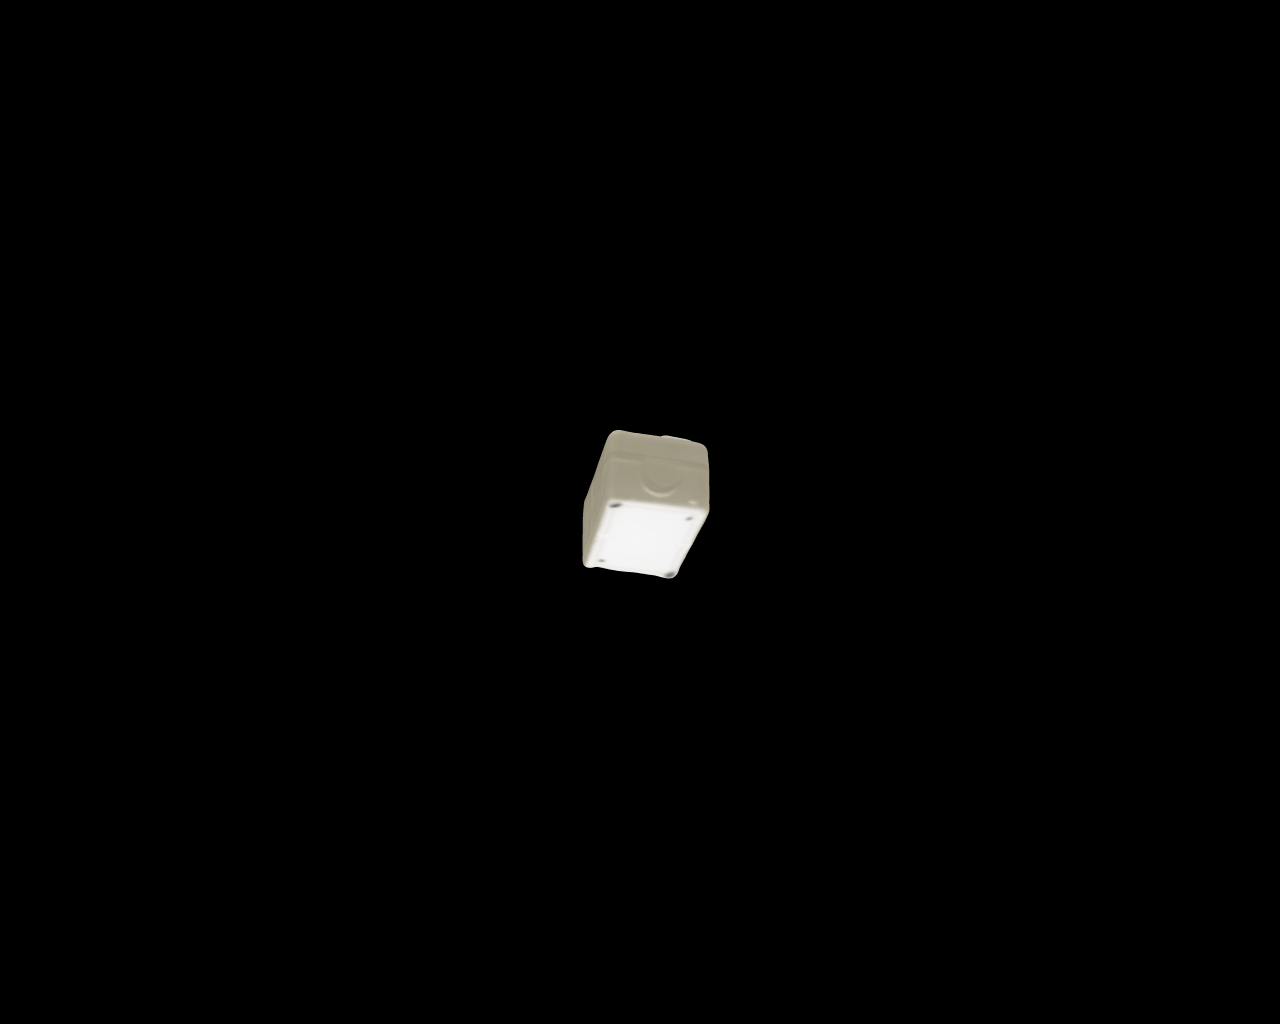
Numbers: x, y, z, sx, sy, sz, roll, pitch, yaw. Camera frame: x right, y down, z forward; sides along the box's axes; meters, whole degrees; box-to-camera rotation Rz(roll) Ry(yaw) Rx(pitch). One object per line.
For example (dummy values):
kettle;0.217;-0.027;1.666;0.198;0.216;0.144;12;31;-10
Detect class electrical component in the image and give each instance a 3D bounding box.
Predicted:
electrical component;0.001;-0.003;0.650;0.062;0.061;0.096;8;-35;-11
